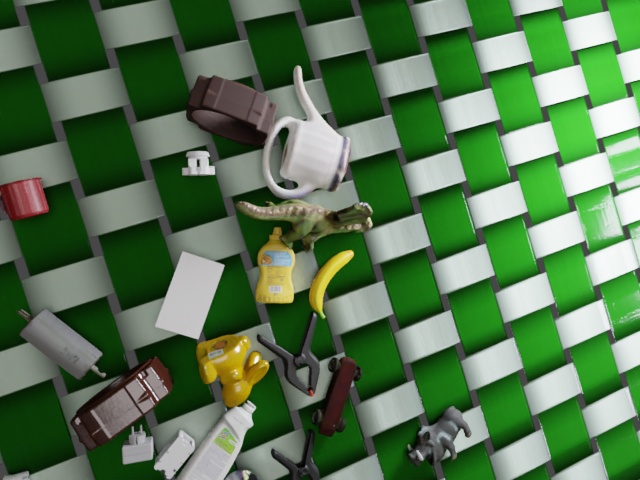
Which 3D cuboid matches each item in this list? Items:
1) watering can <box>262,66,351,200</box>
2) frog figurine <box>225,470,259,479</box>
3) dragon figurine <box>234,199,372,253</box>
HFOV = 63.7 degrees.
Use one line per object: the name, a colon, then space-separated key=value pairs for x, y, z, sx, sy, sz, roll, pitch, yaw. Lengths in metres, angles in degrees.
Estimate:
watering can: x=-0.021 y=-0.263 z=1.335 sx=0.224 sy=0.104 sz=0.350 roll=17 pitch=83 yaw=-14
frog figurine: x=-0.207 y=0.644 z=1.236 sx=0.159 sy=0.124 sz=0.135 roll=-46 pitch=143 yaw=1
dragon figurine: x=0.004 y=-0.062 z=1.238 sx=0.241 sy=0.408 sz=0.123 roll=-16 pitch=75 yaw=24
